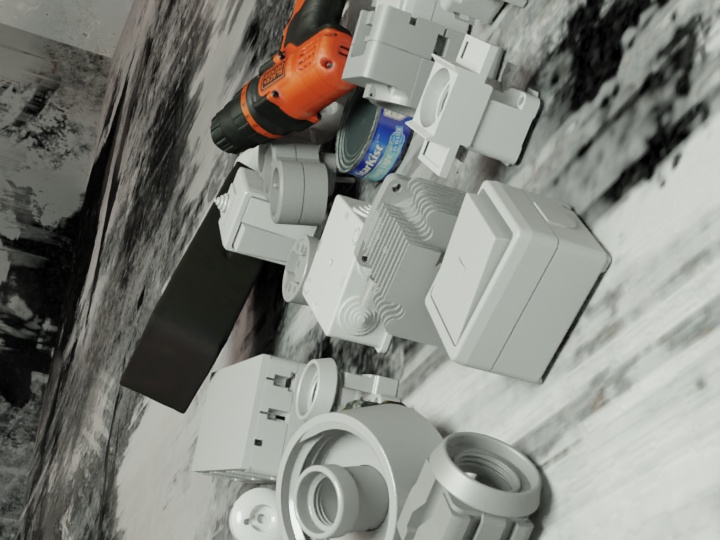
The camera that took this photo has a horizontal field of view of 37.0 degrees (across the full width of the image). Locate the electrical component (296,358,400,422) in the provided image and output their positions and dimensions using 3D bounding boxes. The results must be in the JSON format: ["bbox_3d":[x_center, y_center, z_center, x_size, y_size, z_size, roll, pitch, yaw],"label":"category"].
[{"bbox_3d":[-0.011,0.087,0.733,0.066,0.055,0.048,167,117,-67],"label":"electrical component"}]

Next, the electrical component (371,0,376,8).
[{"bbox_3d":[0.028,-0.196,0.852,0.045,0.045,0.055,-133,60,-67],"label":"electrical component"}]

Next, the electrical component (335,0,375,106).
[{"bbox_3d":[-0.012,-0.198,0.936,0.108,0.060,0.108,-165,90,-70],"label":"electrical component"}]

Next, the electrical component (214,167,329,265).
[{"bbox_3d":[-0.084,-0.046,0.962,0.061,0.096,0.061,-112,42,-59],"label":"electrical component"}]

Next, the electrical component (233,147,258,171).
[{"bbox_3d":[-0.085,-0.128,1.089,0.073,0.052,0.138,-120,48,-63],"label":"electrical component"}]

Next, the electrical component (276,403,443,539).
[{"bbox_3d":[-0.003,0.131,0.615,0.108,0.060,0.108,-7,80,44],"label":"electrical component"}]

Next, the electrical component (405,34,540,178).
[{"bbox_3d":[0.069,-0.094,0.642,0.042,0.064,0.081,-123,52,-65],"label":"electrical component"}]

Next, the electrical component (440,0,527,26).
[{"bbox_3d":[0.083,-0.202,0.715,0.063,0.042,0.081,126,153,-51],"label":"electrical component"}]

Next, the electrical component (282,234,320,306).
[{"bbox_3d":[-0.030,0.004,0.856,0.055,0.047,0.055,-165,90,-70],"label":"electrical component"}]

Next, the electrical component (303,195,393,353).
[{"bbox_3d":[0.000,0.000,0.777,0.099,0.048,0.099,-127,54,-65],"label":"electrical component"}]

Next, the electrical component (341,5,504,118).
[{"bbox_3d":[0.040,-0.131,0.707,0.050,0.089,0.055,-159,85,-70],"label":"electrical component"}]

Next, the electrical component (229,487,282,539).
[{"bbox_3d":[-0.084,0.201,0.864,0.062,0.048,0.048,136,145,-66],"label":"electrical component"}]

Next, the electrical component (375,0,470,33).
[{"bbox_3d":[0.043,-0.185,0.780,0.062,0.061,0.096,-159,84,-70],"label":"electrical component"}]

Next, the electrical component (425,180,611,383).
[{"bbox_3d":[0.073,0.010,0.558,0.061,0.061,0.096,-111,41,-58],"label":"electrical component"}]

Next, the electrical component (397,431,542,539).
[{"bbox_3d":[0.056,0.118,0.533,0.078,0.058,0.057,-116,42,-61],"label":"electrical component"}]

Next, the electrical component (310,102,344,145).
[{"bbox_3d":[-0.040,-0.135,0.991,0.062,0.048,0.048,126,153,-58],"label":"electrical component"}]

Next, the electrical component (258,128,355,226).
[{"bbox_3d":[-0.042,-0.082,0.913,0.138,0.074,0.052,-112,28,-59],"label":"electrical component"}]

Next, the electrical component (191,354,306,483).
[{"bbox_3d":[-0.082,0.126,0.883,0.150,0.062,0.089,155,128,-64],"label":"electrical component"}]
